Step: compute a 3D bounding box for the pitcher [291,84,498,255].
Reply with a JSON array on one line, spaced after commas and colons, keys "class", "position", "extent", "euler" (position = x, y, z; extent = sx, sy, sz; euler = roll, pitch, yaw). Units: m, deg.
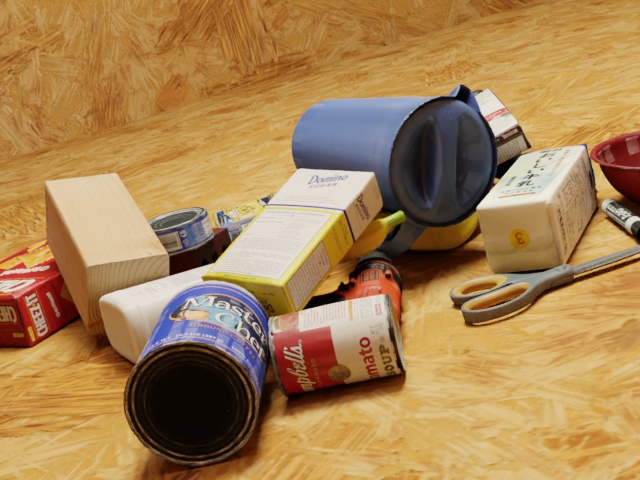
[{"class": "pitcher", "position": [0.064, -0.085, 1.160], "extent": [0.149, 0.145, 0.243], "euler": [-26, 20, -23]}]

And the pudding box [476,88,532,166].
[{"class": "pudding box", "position": [0.179, -0.121, 1.226], "extent": [0.090, 0.039, 0.113], "euler": [-29, 30, 5]}]

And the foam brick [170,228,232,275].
[{"class": "foam brick", "position": [-0.146, 0.023, 1.295], "extent": [0.051, 0.053, 0.078], "euler": [-4, 19, 33]}]

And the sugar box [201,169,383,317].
[{"class": "sugar box", "position": [-0.022, 0.000, 0.984], "extent": [0.093, 0.048, 0.176], "euler": [6, 37, 35]}]

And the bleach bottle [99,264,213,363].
[{"class": "bleach bottle", "position": [-0.099, 0.053, 1.127], "extent": [0.250, 0.068, 0.103], "euler": [-20, 16, -26]}]

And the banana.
[{"class": "banana", "position": [-0.012, 0.006, 1.065], "extent": [0.198, 0.037, 0.069], "euler": [-6, 11, 30]}]

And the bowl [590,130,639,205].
[{"class": "bowl", "position": [0.371, -0.075, 1.131], "extent": [0.162, 0.055, 0.162], "euler": [-9, 18, 3]}]

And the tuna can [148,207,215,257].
[{"class": "tuna can", "position": [-0.170, -0.010, 1.262], "extent": [0.086, 0.034, 0.086], "euler": [-14, 16, 4]}]

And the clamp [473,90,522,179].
[{"class": "clamp", "position": [0.217, -0.099, 1.279], "extent": [0.209, 0.164, 0.036], "euler": [-44, -12, -48]}]

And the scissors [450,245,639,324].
[{"class": "scissors", "position": [0.207, 0.032, 0.994], "extent": [0.201, 0.016, 0.096], "euler": [-22, 17, -24]}]

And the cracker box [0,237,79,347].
[{"class": "cracker box", "position": [-0.351, 0.057, 1.328], "extent": [0.164, 0.072, 0.213], "euler": [-4, 19, 33]}]

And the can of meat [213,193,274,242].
[{"class": "can of meat", "position": [-0.089, -0.016, 1.371], "extent": [0.084, 0.057, 0.102], "euler": [-18, 15, -4]}]

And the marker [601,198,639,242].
[{"class": "marker", "position": [0.310, -0.020, 1.076], "extent": [0.020, 0.020, 0.121], "euler": [-14, 15, 2]}]

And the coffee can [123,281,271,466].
[{"class": "coffee can", "position": [-0.093, 0.103, 0.859], "extent": [0.103, 0.103, 0.140], "euler": [-13, 15, 6]}]

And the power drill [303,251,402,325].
[{"class": "power drill", "position": [-0.013, 0.062, 1.017], "extent": [0.188, 0.057, 0.184], "euler": [-14, 12, 6]}]

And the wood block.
[{"class": "wood block", "position": [-0.246, 0.011, 1.215], "extent": [0.090, 0.090, 0.206], "euler": [-8, 32, -24]}]

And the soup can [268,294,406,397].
[{"class": "soup can", "position": [0.015, 0.087, 0.883], "extent": [0.102, 0.068, 0.068], "euler": [-12, 15, 7]}]

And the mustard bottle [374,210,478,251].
[{"class": "mustard bottle", "position": [0.082, -0.022, 1.225], "extent": [0.192, 0.058, 0.096], "euler": [-2, 28, 42]}]
